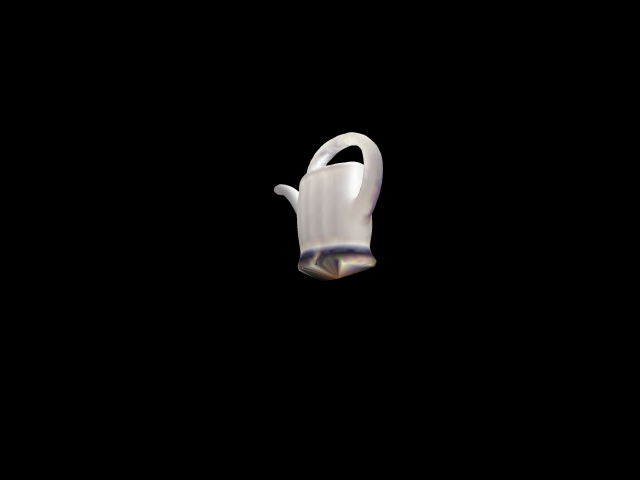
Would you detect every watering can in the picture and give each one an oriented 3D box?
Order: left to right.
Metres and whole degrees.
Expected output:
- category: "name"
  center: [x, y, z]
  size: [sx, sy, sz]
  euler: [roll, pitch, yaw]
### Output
- category: "watering can"
  center: [0.003, -0.043, 0.850]
  size: [0.104, 0.227, 0.344]
  euler: [7, -14, -26]
